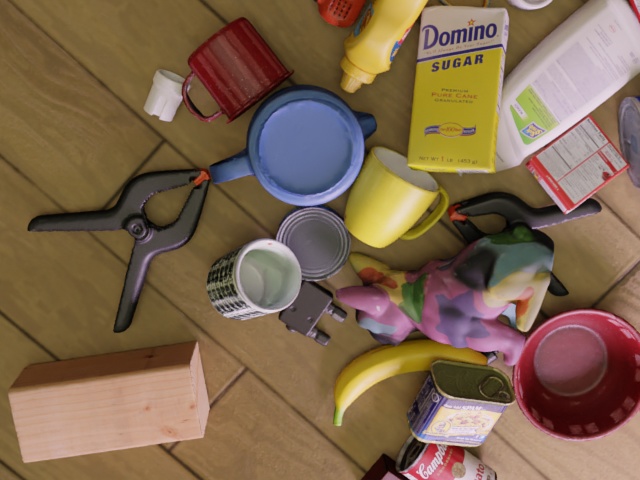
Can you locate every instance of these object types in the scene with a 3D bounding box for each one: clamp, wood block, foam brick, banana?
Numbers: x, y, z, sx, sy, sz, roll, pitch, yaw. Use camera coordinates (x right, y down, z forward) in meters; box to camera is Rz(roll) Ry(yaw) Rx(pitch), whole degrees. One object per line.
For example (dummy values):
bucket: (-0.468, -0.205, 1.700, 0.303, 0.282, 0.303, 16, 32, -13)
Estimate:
clamp: (-0.216, -0.018, 1.212, 0.164, 0.036, 0.210, 44, 96, -9)
clamp: (0.234, -0.017, 1.218, 0.171, 0.039, 0.120, 24, 100, -10)
wood block: (-0.240, 0.185, 1.230, 0.206, 0.091, 0.090, -8, 102, 1)
foam brick: (0.093, 0.306, 1.282, 0.078, 0.051, 0.053, 37, 98, -9)
banana: (0.095, 0.152, 1.253, 0.198, 0.037, 0.069, -22, 107, 9)

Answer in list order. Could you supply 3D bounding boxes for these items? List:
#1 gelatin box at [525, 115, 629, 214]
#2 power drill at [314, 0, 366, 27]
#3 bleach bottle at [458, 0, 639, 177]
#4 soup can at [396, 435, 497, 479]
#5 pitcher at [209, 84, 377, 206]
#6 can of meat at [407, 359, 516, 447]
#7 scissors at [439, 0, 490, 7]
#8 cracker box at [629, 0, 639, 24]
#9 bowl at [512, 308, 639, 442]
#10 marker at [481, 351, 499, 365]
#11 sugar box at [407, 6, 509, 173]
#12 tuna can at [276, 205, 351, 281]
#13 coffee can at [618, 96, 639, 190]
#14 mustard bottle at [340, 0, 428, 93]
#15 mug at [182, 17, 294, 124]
gelatin box: (0.288, -0.084, 1.192, 0.089, 0.030, 0.073, -37, 83, -6)
power drill: (-0.008, -0.338, 1.116, 0.187, 0.057, 0.185, 26, 117, -4)
bleach bottle: (0.242, -0.163, 1.174, 0.251, 0.068, 0.102, -38, 100, 9)
soup can: (0.150, 0.274, 1.267, 0.102, 0.068, 0.068, 36, 100, -9)
pitcher: (-0.025, -0.093, 1.093, 0.145, 0.243, 0.149, 29, 95, -4)
can of meat: (0.159, 0.190, 1.225, 0.102, 0.057, 0.084, 10, 128, -19)
scissors: (0.111, -0.322, 1.159, 0.201, 0.016, 0.096, 35, 102, -9)
cracker box: (0.400, -0.278, 1.116, 0.164, 0.072, 0.213, -32, 102, -24)
bowl: (0.300, 0.150, 1.248, 0.162, 0.055, 0.162, 0, 103, -1)
marker: (0.163, 0.168, 1.268, 0.121, 0.020, 0.020, -41, 100, 8)
sugar box: (0.149, -0.161, 1.148, 0.093, 0.048, 0.176, 4, 88, 15)
tuna can: (-0.008, 0.001, 1.221, 0.086, 0.034, 0.086, 0, 103, -1)
coffee can: (0.410, -0.117, 1.165, 0.140, 0.103, 0.103, -10, 103, 1)
mustard bottle: (0.075, -0.239, 1.132, 0.058, 0.096, 0.192, 30, 115, -7)
mug: (-0.098, -0.178, 1.153, 0.117, 0.093, 0.081, -37, 96, 9)
